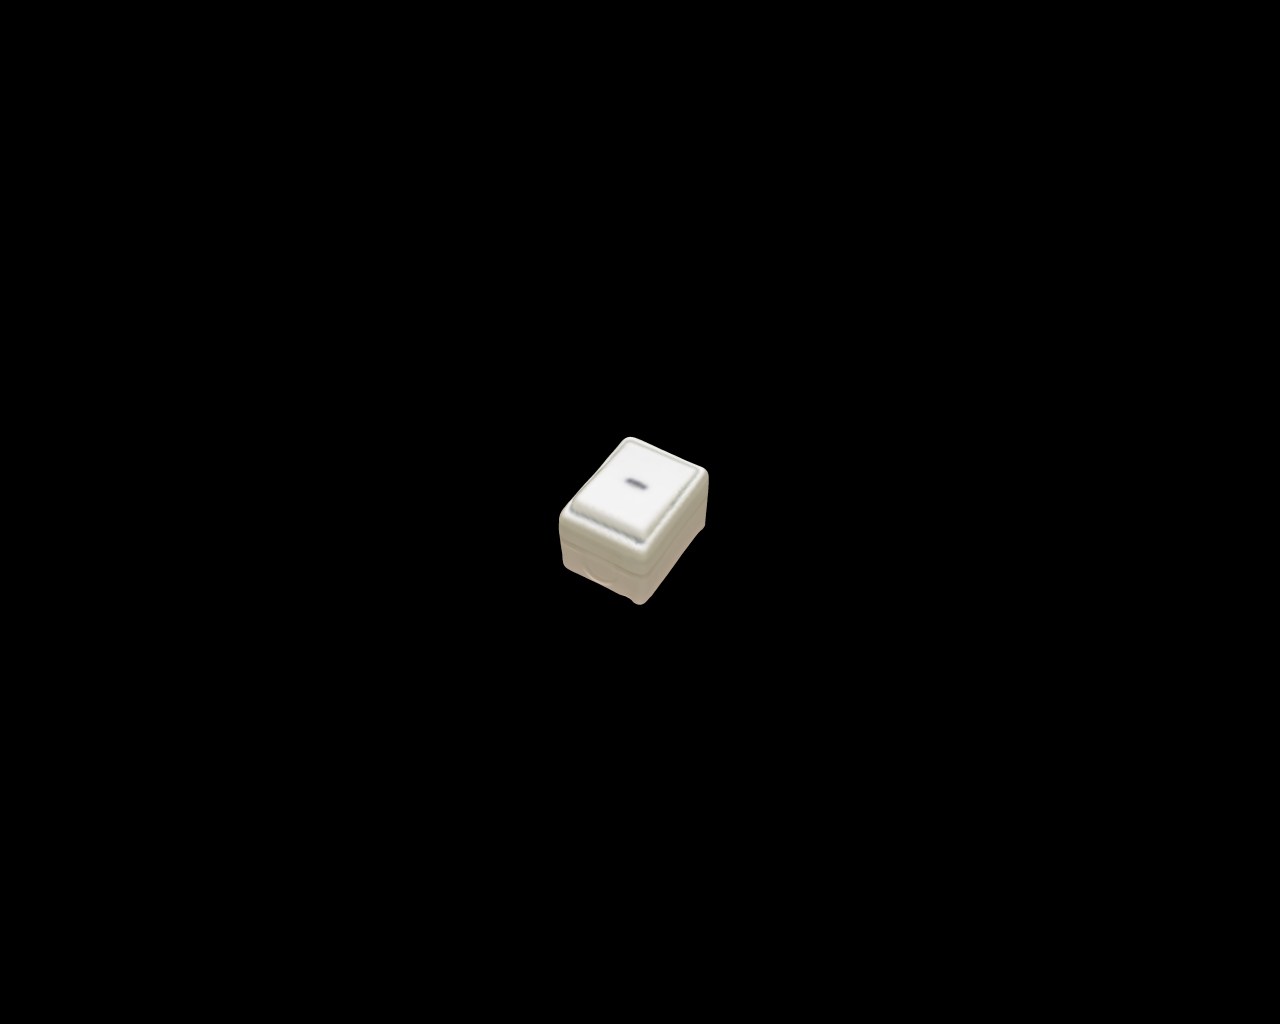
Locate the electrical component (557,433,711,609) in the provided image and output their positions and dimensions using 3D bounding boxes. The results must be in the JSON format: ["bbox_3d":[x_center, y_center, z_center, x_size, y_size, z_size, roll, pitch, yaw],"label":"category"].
[{"bbox_3d":[0.001,-0.003,0.650,0.062,0.096,0.061,25,-36,20],"label":"electrical component"}]
